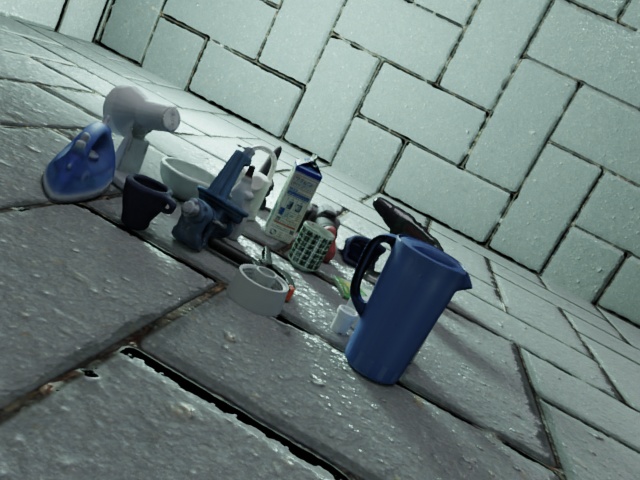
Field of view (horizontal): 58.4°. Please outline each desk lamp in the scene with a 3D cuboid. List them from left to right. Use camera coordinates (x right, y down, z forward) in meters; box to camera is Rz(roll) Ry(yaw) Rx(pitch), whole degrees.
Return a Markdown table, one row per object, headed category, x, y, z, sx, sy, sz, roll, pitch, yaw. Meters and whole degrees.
| category | x | y | z | sx | sy | sz | roll | pitch | yaw |
| --- | --- | --- | --- | --- | --- | --- | --- | --- | --- |
| desk lamp | -0.409 | -0.229 | 1.304 | 0.202 | 0.213 | 0.118 | 34 | 15 | 27 |

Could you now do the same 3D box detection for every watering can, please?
| category | x | y | z | sx | sy | sz | roll | pitch | yaw |
| --- | --- | --- | --- | --- | --- | --- | --- | --- | --- |
| watering can | -0.176 | -0.154 | 1.505 | 0.101 | 0.194 | 0.172 | 16 | 17 | -38 |

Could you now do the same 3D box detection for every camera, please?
| category | x | y | z | sx | sy | sz | roll | pitch | yaw |
| --- | --- | --- | --- | --- | --- | --- | --- | --- | --- |
| camera | -0.002 | -0.049 | 1.637 | 0.143 | 0.101 | 0.136 | 22 | 14 | -17 |

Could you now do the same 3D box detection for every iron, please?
| category | x | y | z | sx | sy | sz | roll | pitch | yaw |
| --- | --- | --- | --- | --- | --- | --- | --- | --- | --- |
| iron | -0.466 | -0.169 | 1.133 | 0.119 | 0.141 | 0.258 | 23 | 14 | -16 |

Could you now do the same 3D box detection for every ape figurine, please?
| category | x | y | z | sx | sy | sz | roll | pitch | yaw |
| --- | --- | --- | --- | --- | --- | --- | --- | --- | --- |
| ape figurine | 0.014 | 0.005 | 1.486 | 0.078 | 0.092 | 0.076 | 11 | 21 | -48 |

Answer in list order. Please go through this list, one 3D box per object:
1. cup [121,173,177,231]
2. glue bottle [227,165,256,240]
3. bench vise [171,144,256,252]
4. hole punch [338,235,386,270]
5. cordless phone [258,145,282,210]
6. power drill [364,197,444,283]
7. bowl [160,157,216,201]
| category | x | y | z | sx | sy | sz | roll | pitch | yaw |
| --- | --- | --- | --- | --- | --- | --- | --- | --- | --- |
| cup | -0.328 | -0.060 | 1.089 | 0.117 | 0.095 | 0.092 | 32 | 15 | 20 |
| glue bottle | -0.185 | -0.091 | 1.300 | 0.078 | 0.173 | 0.037 | 31 | 14 | 16 |
| bench vise | -0.197 | -0.086 | 1.164 | 0.121 | 0.219 | 0.207 | 25 | 14 | -6 |
| hole punch | 0.118 | 0.026 | 1.605 | 0.109 | 0.091 | 0.101 | 24 | 14 | -12 |
| cordless phone | -0.166 | -0.194 | 1.683 | 0.094 | 0.185 | 0.147 | 23 | 14 | -13 |
| power drill | 0.197 | 0.025 | 1.510 | 0.229 | 0.208 | 0.076 | 30 | 14 | 15 |
| bowl | -0.326 | -0.138 | 1.419 | 0.167 | 0.074 | 0.167 | 25 | 14 | -6 |
